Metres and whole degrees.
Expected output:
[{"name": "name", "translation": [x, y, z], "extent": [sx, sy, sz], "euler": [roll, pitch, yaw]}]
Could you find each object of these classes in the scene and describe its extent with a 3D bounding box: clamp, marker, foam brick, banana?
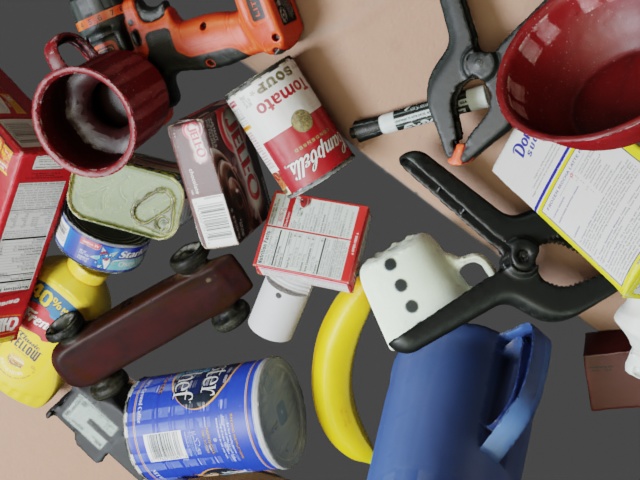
[{"name": "clamp", "translation": [0.138, -0.141, 0.830], "extent": [0.120, 0.039, 0.171], "euler": [9, 102, 27]}, {"name": "marker", "translation": [0.081, -0.104, 0.887], "extent": [0.121, 0.020, 0.020], "euler": [-14, 104, 22]}, {"name": "clamp", "translation": [0.154, 0.006, 0.864], "extent": [0.210, 0.036, 0.164], "euler": [-1, 80, -7]}, {"name": "foam brick", "translation": [0.261, 0.105, 0.884], "extent": [0.078, 0.051, 0.053], "euler": [-7, 105, 20]}, {"name": "banana", "translation": [0.026, 0.124, 0.978], "extent": [0.069, 0.037, 0.198], "euler": [-6, 109, 2]}]

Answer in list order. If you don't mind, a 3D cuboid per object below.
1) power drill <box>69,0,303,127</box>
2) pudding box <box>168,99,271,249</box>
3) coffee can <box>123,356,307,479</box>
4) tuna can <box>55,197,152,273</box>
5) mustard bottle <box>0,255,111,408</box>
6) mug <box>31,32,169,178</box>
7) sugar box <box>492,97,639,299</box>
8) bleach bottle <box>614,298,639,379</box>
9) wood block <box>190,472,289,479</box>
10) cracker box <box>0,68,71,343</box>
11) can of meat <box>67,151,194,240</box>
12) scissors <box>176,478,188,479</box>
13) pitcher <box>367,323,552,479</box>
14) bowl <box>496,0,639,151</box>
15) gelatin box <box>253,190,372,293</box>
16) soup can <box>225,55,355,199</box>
[{"name": "power drill", "translation": [-0.122, -0.199, 0.901], "extent": [0.188, 0.057, 0.184], "euler": [-16, 107, 25]}, {"name": "pudding box", "translation": [-0.083, -0.059, 0.918], "extent": [0.039, 0.090, 0.113], "euler": [-7, 107, 21]}, {"name": "coffee can", "translation": [-0.097, 0.169, 0.995], "extent": [0.140, 0.102, 0.103], "euler": [-11, 105, 21]}, {"name": "tuna can", "translation": [-0.198, -0.007, 0.976], "extent": [0.086, 0.086, 0.034], "euler": [29, 116, 7]}, {"name": "mustard bottle", "translation": [-0.258, 0.072, 1.039], "extent": [0.096, 0.058, 0.192], "euler": [40, 115, 0]}, {"name": "mug", "translation": [-0.182, -0.118, 0.877], "extent": [0.093, 0.081, 0.117], "euler": [-29, 102, 28]}, {"name": "sugar box", "translation": [0.208, -0.043, 0.795], "extent": [0.048, 0.176, 0.093], "euler": [9, 120, -32]}, {"name": "bleach bottle", "translation": [0.275, -0.015, 0.807], "extent": [0.102, 0.068, 0.251], "euler": [17, 103, 11]}, {"name": "wood block", "translation": [-0.043, 0.289, 1.026], "extent": [0.206, 0.090, 0.090], "euler": [12, 111, 14]}, {"name": "cracker box", "translation": [-0.314, -0.034, 0.983], "extent": [0.164, 0.071, 0.214], "euler": [42, 120, 32]}, {"name": "can of meat", "translation": [-0.159, -0.043, 0.944], "extent": [0.102, 0.084, 0.057], "euler": [15, 103, 7]}, {"name": "scissors", "translation": [-0.136, 0.300, 1.001], "extent": [0.096, 0.016, 0.202], "euler": [39, 115, 4]}, {"name": "pitcher", "translation": [0.108, 0.170, 0.851], "extent": [0.145, 0.242, 0.149], "euler": [1, 114, 14]}, {"name": "bowl", "translation": [0.208, -0.117, 0.748], "extent": [0.162, 0.162, 0.055], "euler": [-24, 134, 24]}, {"name": "gelatin box", "translation": [-0.006, 0.001, 0.927], "extent": [0.089, 0.030, 0.073], "euler": [10, 71, 14]}, {"name": "soup can", "translation": [-0.025, -0.095, 0.898], "extent": [0.069, 0.068, 0.102], "euler": [-29, 98, 24]}]
